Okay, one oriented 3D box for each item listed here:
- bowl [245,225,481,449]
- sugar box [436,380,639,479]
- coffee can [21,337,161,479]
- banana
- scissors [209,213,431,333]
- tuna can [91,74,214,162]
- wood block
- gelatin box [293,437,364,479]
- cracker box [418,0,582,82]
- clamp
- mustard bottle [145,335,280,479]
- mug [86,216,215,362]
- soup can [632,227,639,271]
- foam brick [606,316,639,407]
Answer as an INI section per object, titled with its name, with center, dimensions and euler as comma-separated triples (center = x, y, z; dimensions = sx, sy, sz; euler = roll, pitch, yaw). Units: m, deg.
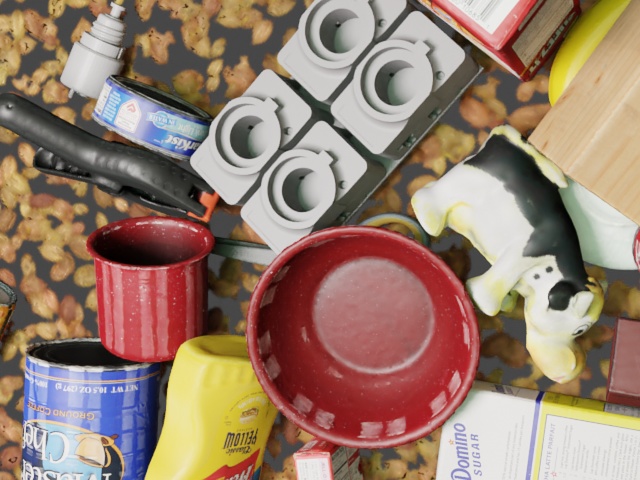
[bowl]
center = 0.033, 0.061, 0.744
dimensions = 0.162, 0.055, 0.162
euler = 3, 106, 12
[sugar box]
center = 0.172, 0.156, 0.738
dimensions = 0.176, 0.048, 0.093
euler = 9, 96, 19
[coffee can]
center = -0.174, 0.153, 0.811
dimensions = 0.103, 0.102, 0.140
euler = 6, 96, 16
[banana]
center = 0.219, -0.144, 0.700
dimensions = 0.198, 0.037, 0.069
euler = -42, 91, 13
[scissors]
center = -0.005, 0.001, 0.792
dimensions = 0.202, 0.016, 0.096
euler = 27, 100, 13
[tuna can]
center = -0.121, -0.090, 0.782
dimensions = 0.086, 0.086, 0.034
euler = 26, 100, 13
[wood block]
center = 0.230, -0.111, 0.638
dimensions = 0.090, 0.090, 0.206
euler = 33, 103, -12
[gelatin box]
center = 0.009, 0.186, 0.774
dimensions = 0.030, 0.073, 0.089
euler = -8, 93, 17
[cracker box]
center = 0.076, -0.179, 0.648
dimensions = 0.164, 0.213, 0.072
euler = 41, 103, 9
[clamp]
center = -0.157, -0.053, 0.799
dimensions = 0.171, 0.120, 0.039
euler = 25, 82, -1
[mustard bottle]
center = -0.083, 0.168, 0.789
dimensions = 0.058, 0.096, 0.192
euler = 24, 103, 38
[mug]
center = -0.130, 0.033, 0.796
dimensions = 0.117, 0.093, 0.081
euler = 34, 129, 50
[soup can]
center = 0.238, 0.023, 0.667
dimensions = 0.068, 0.102, 0.068
euler = 2, 113, 6
[foam brick]
center = 0.231, 0.085, 0.702
dimensions = 0.078, 0.053, 0.051
euler = 8, 76, 15
